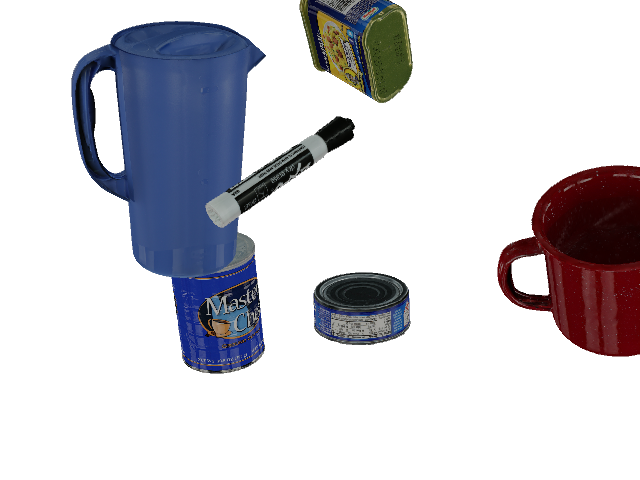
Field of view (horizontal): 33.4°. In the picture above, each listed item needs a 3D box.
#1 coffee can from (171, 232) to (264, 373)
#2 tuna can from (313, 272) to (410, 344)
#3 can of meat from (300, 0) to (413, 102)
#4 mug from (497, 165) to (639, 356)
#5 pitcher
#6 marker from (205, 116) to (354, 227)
[{"bbox_3d":[-0.123,0.072,1.274,0.103,0.140,0.103,-3,26,1],"label":"coffee can"},{"bbox_3d":[0.036,0.058,0.941,0.086,0.034,0.086,-2,21,1],"label":"tuna can"},{"bbox_3d":[0.035,-0.185,0.977,0.057,0.102,0.084,-40,54,-19],"label":"can of meat"},{"bbox_3d":[0.166,0.017,0.642,0.117,0.081,0.093,-10,40,8],"label":"mug"},{"bbox_3d":[-0.148,-0.088,1.064,0.149,0.243,0.144,13,28,20],"label":"pitcher"},{"bbox_3d":[-0.024,-0.048,0.711,0.121,0.020,0.020,-36,16,-24],"label":"marker"}]
